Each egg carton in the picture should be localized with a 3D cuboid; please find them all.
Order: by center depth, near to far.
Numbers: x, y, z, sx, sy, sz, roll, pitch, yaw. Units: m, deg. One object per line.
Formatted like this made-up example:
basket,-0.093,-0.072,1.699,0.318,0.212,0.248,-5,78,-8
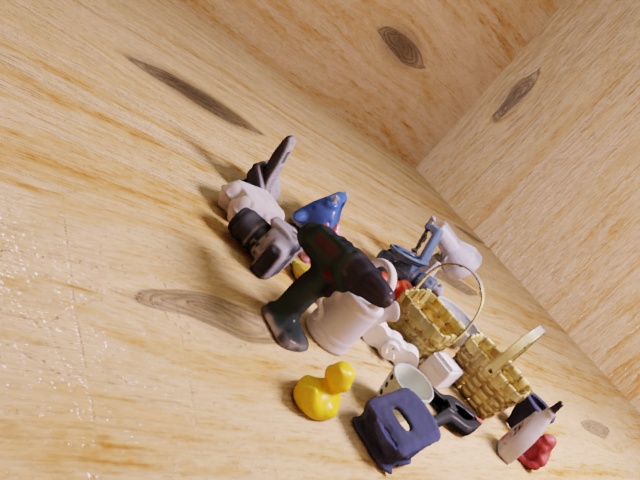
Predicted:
egg carton,-0.147,-0.069,1.246,0.151,0.069,0.107,17,30,-52

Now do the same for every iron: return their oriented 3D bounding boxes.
iron,0.024,-0.078,1.499,0.118,0.141,0.259,42,18,3

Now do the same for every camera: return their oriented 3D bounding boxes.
camera,-0.105,-0.009,1.143,0.137,0.100,0.143,43,18,5

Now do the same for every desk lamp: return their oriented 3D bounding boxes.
desk lamp,0.351,0.059,1.734,0.204,0.213,0.118,36,18,-15

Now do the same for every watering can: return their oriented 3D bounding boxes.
watering can,0.075,0.116,1.070,0.173,0.194,0.100,15,31,-54

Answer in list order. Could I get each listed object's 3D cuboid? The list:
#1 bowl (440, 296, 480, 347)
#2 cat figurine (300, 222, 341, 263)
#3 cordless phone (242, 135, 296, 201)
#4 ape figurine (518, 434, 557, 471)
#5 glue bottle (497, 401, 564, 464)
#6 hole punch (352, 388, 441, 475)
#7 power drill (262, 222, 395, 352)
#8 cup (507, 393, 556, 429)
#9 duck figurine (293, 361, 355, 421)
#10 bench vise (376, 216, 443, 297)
bowl,0.357,0.235,1.563,0.168,0.074,0.167,37,19,-14
cat figurine,0.012,0.005,1.322,0.067,0.117,0.127,33,20,-24
cordless phone,-0.104,-0.176,1.395,0.094,0.185,0.148,41,18,-1
ape figurine,0.481,0.461,1.265,0.076,0.092,0.077,32,20,-27
glue bottle,0.449,0.398,1.214,0.037,0.173,0.078,43,18,6
hole punch,0.123,0.299,0.912,0.101,0.091,0.108,18,29,-51
power drill,0.003,0.087,0.969,0.076,0.208,0.229,21,27,-47
cup,0.509,0.431,1.387,0.118,0.095,0.091,30,21,-30
duck figurine,0.015,0.222,0.876,0.077,0.086,0.105,49,19,23
bench vise,0.287,0.055,1.601,0.207,0.219,0.122,45,18,10
